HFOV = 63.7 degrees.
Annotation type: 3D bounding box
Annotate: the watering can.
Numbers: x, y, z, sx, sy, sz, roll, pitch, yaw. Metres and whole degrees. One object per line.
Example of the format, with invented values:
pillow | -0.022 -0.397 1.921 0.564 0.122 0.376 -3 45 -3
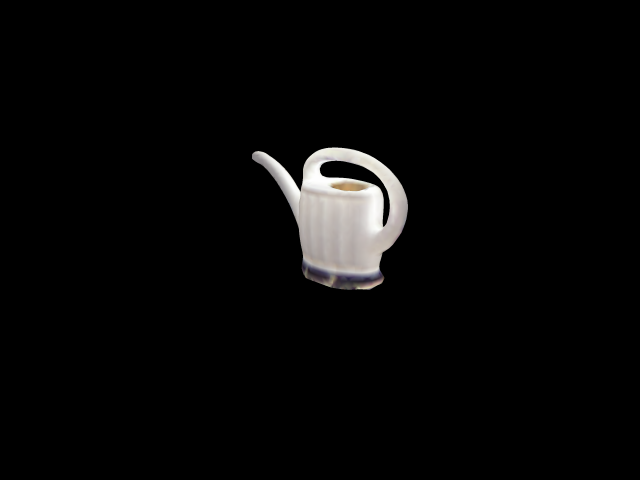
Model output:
watering can | 0.003 -0.043 0.850 0.105 0.222 0.349 -12 18 -41
